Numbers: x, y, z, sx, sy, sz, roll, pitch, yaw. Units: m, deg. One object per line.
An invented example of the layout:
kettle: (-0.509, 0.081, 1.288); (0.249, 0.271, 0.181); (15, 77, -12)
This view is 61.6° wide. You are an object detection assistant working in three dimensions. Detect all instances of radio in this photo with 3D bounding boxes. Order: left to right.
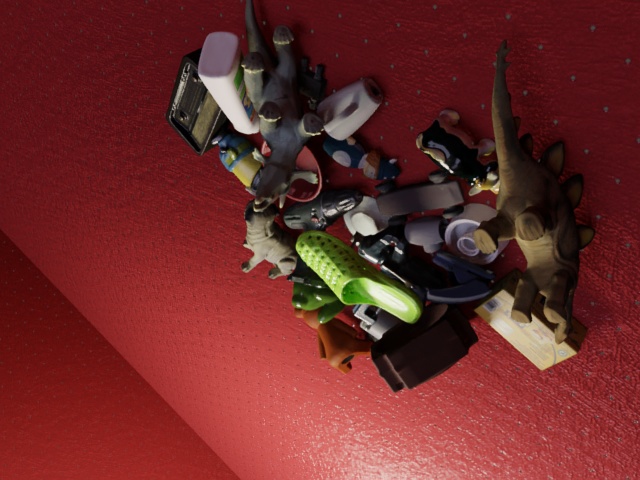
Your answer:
radio: (-0.260, -0.306, 1.195); (0.131, 0.073, 0.229); (45, 141, 2)

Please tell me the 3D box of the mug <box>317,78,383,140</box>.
mug: (0.052, -0.234, 0.948); (0.107, 0.109, 0.080); (-32, 98, 38)

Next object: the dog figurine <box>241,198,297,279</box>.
dog figurine: (-0.101, -0.011, 1.261); (0.190, 0.172, 0.121); (112, 151, -48)

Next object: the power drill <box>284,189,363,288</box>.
power drill: (-0.002, -0.003, 1.144); (0.232, 0.086, 0.207); (1, 87, 51)

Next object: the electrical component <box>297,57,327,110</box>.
electrical component: (-0.020, -0.296, 1.022); (0.063, 0.021, 0.094); (32, 140, 19)

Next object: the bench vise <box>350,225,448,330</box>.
bench vise: (0.133, 0.091, 1.119); (0.224, 0.129, 0.240); (27, 121, -6)

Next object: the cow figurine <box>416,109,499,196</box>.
cow figurine: (0.236, -0.129, 0.868); (0.167, 0.098, 0.068); (42, 135, 7)

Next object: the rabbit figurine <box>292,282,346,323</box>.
rabbit figurine: (0.026, 0.111, 1.249); (0.170, 0.159, 0.121); (-2, 113, 26)

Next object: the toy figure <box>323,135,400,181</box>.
toy figure: (0.080, -0.154, 1.027); (0.155, 0.058, 0.064); (33, 179, 15)

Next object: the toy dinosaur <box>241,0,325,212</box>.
toy dinosaur: (-0.082, -0.249, 0.998); (0.192, 0.131, 0.405); (121, 141, -68)

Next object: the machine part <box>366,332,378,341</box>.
machine part: (0.172, 0.241, 1.295); (0.139, 0.039, 0.084); (28, 133, 26)

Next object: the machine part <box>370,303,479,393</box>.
machine part: (0.205, 0.209, 1.075); (0.087, 0.201, 0.201); (55, -176, 0)

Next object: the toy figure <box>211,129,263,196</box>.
toy figure: (-0.165, -0.174, 1.216); (0.180, 0.082, 0.089); (51, 144, -1)

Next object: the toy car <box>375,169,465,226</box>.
toy car: (0.184, -0.079, 0.994); (0.202, 0.053, 0.089); (-10, 105, 51)

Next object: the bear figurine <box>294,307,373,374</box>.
bear figurine: (0.030, 0.230, 1.375); (0.131, 0.120, 0.196); (30, -160, -55)

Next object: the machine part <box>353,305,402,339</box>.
machine part: (0.180, 0.214, 1.229); (0.243, 0.079, 0.079); (34, 140, 18)

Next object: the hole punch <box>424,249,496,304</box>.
hole punch: (0.253, 0.083, 0.989); (0.116, 0.092, 0.142); (21, 169, 11)

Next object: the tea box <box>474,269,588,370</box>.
tea box: (0.386, 0.147, 0.989); (0.170, 0.068, 0.098); (42, 142, 4)

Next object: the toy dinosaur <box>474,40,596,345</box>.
toy dinosaur: (0.312, -0.044, 0.787); (0.105, 0.198, 0.470); (0, 122, 44)
